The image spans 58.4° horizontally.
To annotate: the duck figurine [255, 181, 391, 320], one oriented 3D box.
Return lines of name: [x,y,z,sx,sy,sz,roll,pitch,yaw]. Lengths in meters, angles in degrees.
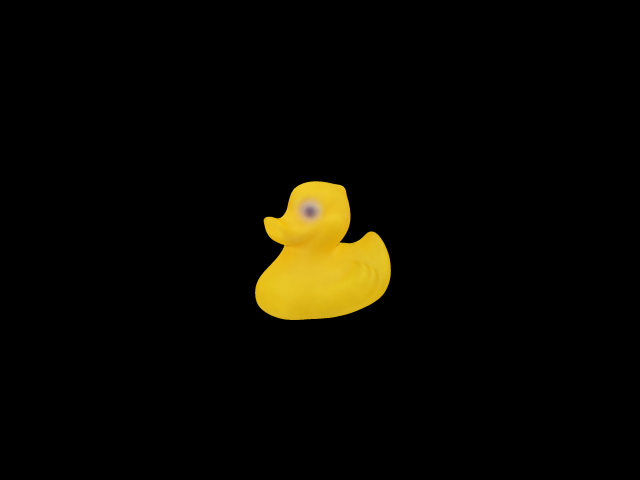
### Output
duck figurine: [0.004,0.001,0.400,0.105,0.086,0.077,-10,18,-33]
